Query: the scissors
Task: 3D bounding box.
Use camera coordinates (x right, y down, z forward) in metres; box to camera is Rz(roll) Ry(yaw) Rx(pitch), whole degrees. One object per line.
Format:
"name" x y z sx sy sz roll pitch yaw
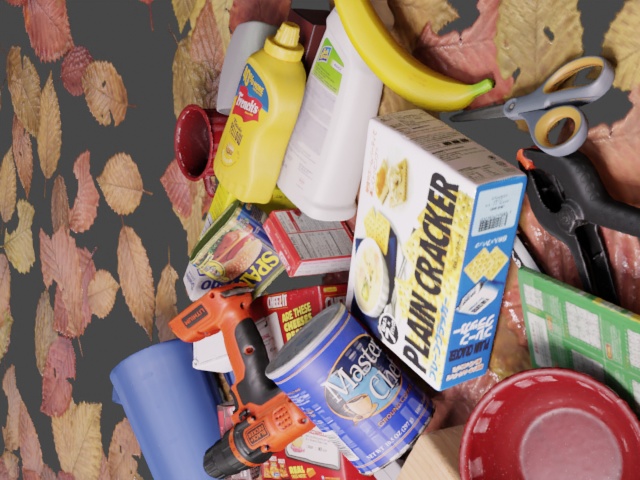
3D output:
"scissors" 0.173 -0.100 0.925 0.202 0.016 0.096 -23 48 53

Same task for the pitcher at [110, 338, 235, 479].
"pitcher" -0.164 0.252 1.382 0.243 0.144 0.149 65 153 20

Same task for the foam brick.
"foam brick" -0.008 -0.206 1.158 0.051 0.052 0.078 45 129 42

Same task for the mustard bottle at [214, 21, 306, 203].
"mustard bottle" -0.058 -0.141 1.136 0.096 0.058 0.192 56 134 48

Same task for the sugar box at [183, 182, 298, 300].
"sugar box" -0.093 -0.002 1.263 0.048 0.093 0.176 62 140 46

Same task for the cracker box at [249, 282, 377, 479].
"cracker box" -0.007 0.161 1.188 0.164 0.071 0.214 -14 82 53

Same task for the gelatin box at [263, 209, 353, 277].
"gelatin box" -0.008 0.001 1.151 0.073 0.089 0.030 60 139 30

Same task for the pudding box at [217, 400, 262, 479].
"pudding box" -0.081 0.231 1.267 0.039 0.113 0.090 -6 89 16

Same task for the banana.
"banana" 0.077 -0.179 1.022 0.198 0.037 0.070 40 116 16

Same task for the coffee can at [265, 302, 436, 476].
"coffee can" 0.030 0.146 1.055 0.140 0.102 0.103 47 141 -6

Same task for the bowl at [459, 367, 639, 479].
"bowl" 0.200 0.186 0.886 0.162 0.055 0.162 -3 83 29

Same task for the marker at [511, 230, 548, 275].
"marker" 0.181 0.014 0.950 0.020 0.020 0.121 -57 50 41

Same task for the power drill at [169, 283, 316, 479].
"power drill" -0.095 0.155 1.169 0.185 0.057 0.188 -37 74 36

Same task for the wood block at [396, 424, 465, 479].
"wood block" 0.163 0.269 0.947 0.206 0.090 0.090 52 133 38

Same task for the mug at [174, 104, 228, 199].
"mug" -0.119 -0.107 1.299 0.093 0.081 0.117 -11 85 54

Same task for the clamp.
"clamp" 0.217 -0.010 0.882 0.172 0.039 0.120 55 140 43

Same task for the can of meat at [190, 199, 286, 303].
"can of meat" -0.085 0.011 1.193 0.102 0.084 0.057 -45 17 29

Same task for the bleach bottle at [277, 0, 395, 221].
"bleach bottle" 0.027 -0.151 1.110 0.103 0.067 0.251 45 126 43
